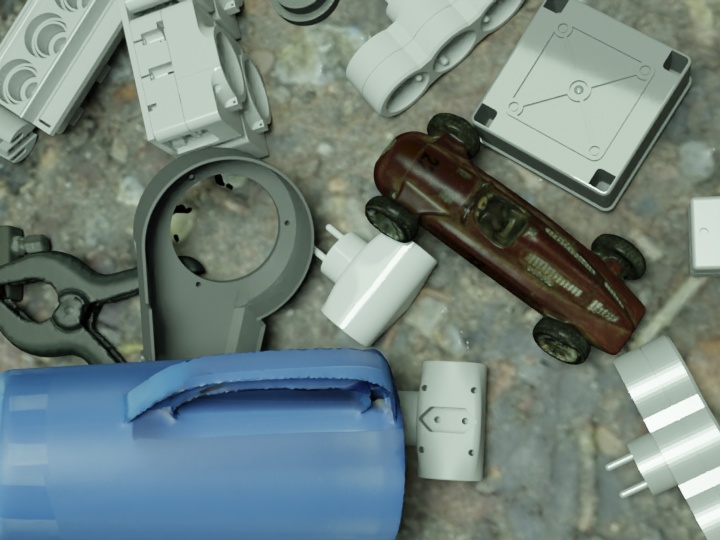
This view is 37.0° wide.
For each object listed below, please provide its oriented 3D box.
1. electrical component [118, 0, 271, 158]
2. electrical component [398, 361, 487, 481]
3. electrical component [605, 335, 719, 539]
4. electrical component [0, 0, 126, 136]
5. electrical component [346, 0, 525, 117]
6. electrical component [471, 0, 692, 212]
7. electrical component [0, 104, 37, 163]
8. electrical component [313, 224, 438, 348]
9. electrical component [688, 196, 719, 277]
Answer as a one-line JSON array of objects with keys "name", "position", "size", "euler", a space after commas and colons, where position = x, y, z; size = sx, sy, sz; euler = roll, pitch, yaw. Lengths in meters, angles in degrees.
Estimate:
[{"name": "electrical component", "position": [-0.122, -0.174, 0.776], "size": [0.060, 0.105, 0.186], "euler": [-17, 78, 11]}, {"name": "electrical component", "position": [0.045, 0.100, 0.723], "size": [0.079, 0.043, 0.077], "euler": [1, 82, 14]}, {"name": "electrical component", "position": [0.193, 0.118, 0.677], "size": [0.074, 0.052, 0.138], "euler": [-28, 76, 9]}, {"name": "electrical component", "position": [-0.226, -0.169, 0.824], "size": [0.079, 0.063, 0.121], "euler": [32, 90, 16]}, {"name": "electrical component", "position": [0.044, -0.180, 0.762], "size": [0.138, 0.052, 0.073], "euler": [-41, 74, 5]}, {"name": "electrical component", "position": [0.148, -0.113, 0.723], "size": [0.109, 0.056, 0.108], "euler": [32, 90, 17]}, {"name": "electrical component", "position": [-0.283, -0.110, 0.843], "size": [0.046, 0.040, 0.040], "euler": [30, 89, 12]}, {"name": "electrical component", "position": [0.000, 0.000, 0.749], "size": [0.079, 0.044, 0.077], "euler": [39, 92, 17]}, {"name": "electrical component", "position": [0.251, -0.025, 0.672], "size": [0.083, 0.076, 0.047], "euler": [-2, 81, 14]}]
